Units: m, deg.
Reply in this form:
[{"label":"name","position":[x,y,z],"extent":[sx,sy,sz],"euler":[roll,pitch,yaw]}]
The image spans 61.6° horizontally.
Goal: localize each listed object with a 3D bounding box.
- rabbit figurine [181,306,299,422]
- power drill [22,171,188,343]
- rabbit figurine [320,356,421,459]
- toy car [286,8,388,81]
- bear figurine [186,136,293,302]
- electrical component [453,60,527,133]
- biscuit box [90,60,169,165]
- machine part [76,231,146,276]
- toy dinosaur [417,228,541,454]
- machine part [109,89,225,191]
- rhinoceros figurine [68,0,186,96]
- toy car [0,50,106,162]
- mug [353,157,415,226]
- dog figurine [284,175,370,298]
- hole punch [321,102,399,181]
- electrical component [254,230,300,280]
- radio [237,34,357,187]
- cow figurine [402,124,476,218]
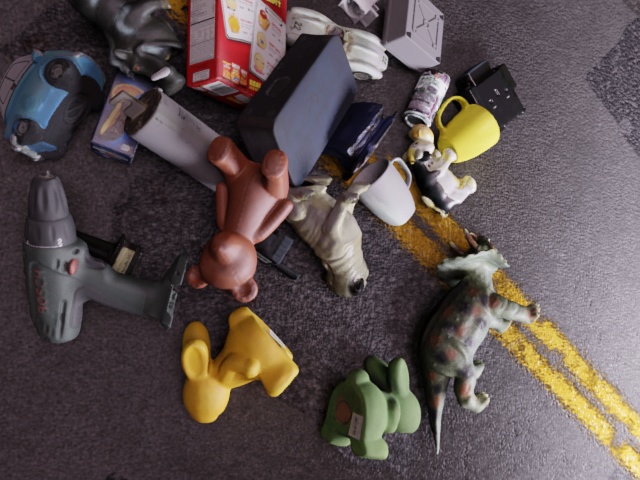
[{"label":"rabbit figurine","position":[-0.139,0.194,0.798],"extent":[0.173,0.122,0.162],"euler":[-44,110,1]},{"label":"power drill","position":[-0.285,0.037,0.716],"extent":[0.207,0.086,0.231],"euler":[9,109,-19]},{"label":"rabbit figurine","position":[0.099,0.277,0.907],"extent":[0.170,0.121,0.159],"euler":[14,74,-39]},{"label":"toy car","position":[0.030,-0.337,0.931],"extent":[0.202,0.056,0.073],"euler":[13,81,-21]},{"label":"bear figurine","position":[-0.118,-0.023,0.745],"extent":[0.120,0.131,0.196],"euler":[18,71,14]},{"label":"electrical component","position":[0.327,-0.277,1.050],"extent":[0.115,0.058,0.134],"euler":[-40,102,-23]},{"label":"biscuit box","position":[-0.276,-0.218,0.794],"extent":[0.063,0.059,0.202],"euler":[19,79,-20]},{"label":"machine part","position":[-0.329,0.018,0.771],"extent":[0.139,0.039,0.084],"euler":[23,87,-22]},{"label":"toy dinosaur","position":[0.246,0.164,0.960],"extent":[0.192,0.131,0.405],"euler":[32,79,-5]},{"label":"machine part","position":[-0.191,-0.140,0.781],"extent":[0.243,0.079,0.079],"euler":[36,72,-44]},{"label":"rhinoceros figurine","position":[-0.255,-0.285,0.736],"extent":[0.190,0.073,0.112],"euler":[46,70,-12]},{"label":"toy car","position":[-0.380,-0.194,0.738],"extent":[0.103,0.109,0.161],"euler":[32,86,7]},{"label":"mug","position":[0.123,-0.085,0.946],"extent":[0.107,0.081,0.109],"euler":[51,62,-24]},{"label":"dog figurine","position":[-0.002,-0.001,0.886],"extent":[0.121,0.173,0.190],"euler":[-31,130,-56]},{"label":"hole punch","position":[0.055,-0.175,0.904],"extent":[0.092,0.116,0.142],"euler":[40,72,-7]},{"label":"electrical component","position":[-0.076,0.013,0.854],"extent":[0.119,0.075,0.048],"euler":[33,75,-13]},{"label":"radio","position":[-0.030,-0.207,0.837],"extent":[0.229,0.073,0.131],"euler":[-62,147,-26]},{"label":"cow figurine","position":[0.202,-0.125,0.985],"extent":[0.098,0.068,0.167],"euler":[-43,101,-13]}]
